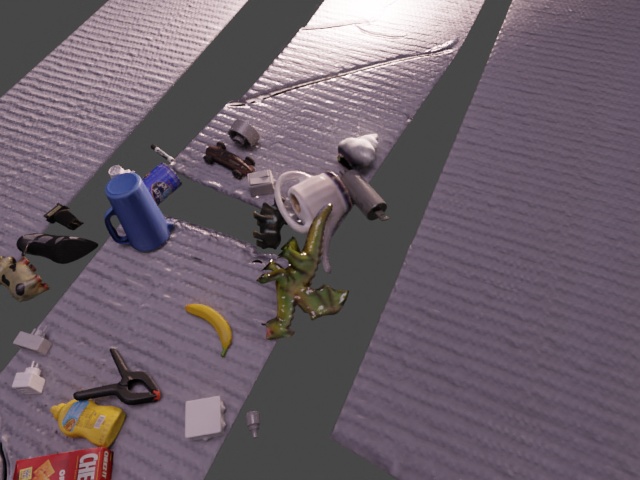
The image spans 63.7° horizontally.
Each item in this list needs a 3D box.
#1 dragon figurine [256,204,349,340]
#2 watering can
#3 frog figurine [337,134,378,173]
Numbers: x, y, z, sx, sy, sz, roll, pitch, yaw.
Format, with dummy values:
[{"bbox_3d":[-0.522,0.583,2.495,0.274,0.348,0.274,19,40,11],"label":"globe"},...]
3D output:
[{"bbox_3d":[-0.026,0.108,1.462,0.243,0.121,0.414,44,75,-1],"label":"dragon figurine"},{"bbox_3d":[0.005,-0.080,1.595,0.226,0.102,0.351,-28,76,-21],"label":"watering can"},{"bbox_3d":[0.140,-0.308,1.726,0.160,0.120,0.139,-45,43,-9],"label":"frog figurine"}]
